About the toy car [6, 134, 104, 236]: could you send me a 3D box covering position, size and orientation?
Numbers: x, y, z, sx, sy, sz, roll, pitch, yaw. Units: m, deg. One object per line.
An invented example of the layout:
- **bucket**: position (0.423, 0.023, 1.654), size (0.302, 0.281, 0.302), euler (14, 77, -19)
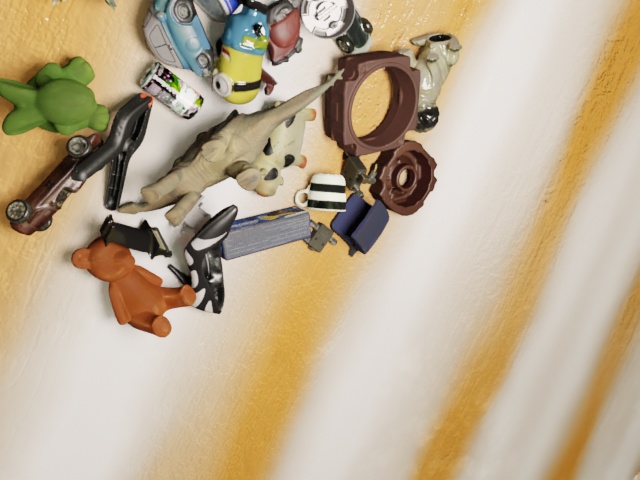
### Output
- **toy car**: position (-0.425, -0.089, 0.883), size (0.053, 0.089, 0.202), euler (39, 79, 6)

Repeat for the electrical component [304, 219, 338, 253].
- **electrical component**: position (-0.002, -0.004, 1.209), size (0.094, 0.021, 0.063), euler (38, 83, -34)

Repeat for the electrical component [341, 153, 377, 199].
- **electrical component**: position (0.085, -0.150, 1.183), size (0.045, 0.102, 0.078), euler (-9, 133, -28)

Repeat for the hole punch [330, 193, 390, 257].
- **hole punch**: position (0.106, -0.033, 1.230), size (0.115, 0.092, 0.142), euler (41, 77, -36)

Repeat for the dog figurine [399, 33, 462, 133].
- **dog figurine**: position (0.260, -0.361, 1.242), size (0.172, 0.121, 0.190), euler (-32, 134, -22)

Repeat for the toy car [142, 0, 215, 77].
- **toy car**: position (-0.250, -0.356, 0.925), size (0.103, 0.109, 0.161), euler (-19, 126, -2)

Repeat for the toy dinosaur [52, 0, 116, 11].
- **toy dinosaur**: position (-0.278, -0.489, 0.860), size (0.405, 0.131, 0.191), euler (-26, 128, -28)

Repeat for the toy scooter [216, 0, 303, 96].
- **toy scooter**: position (-0.097, -0.359, 1.024), size (0.184, 0.075, 0.135), euler (-40, 120, -13)

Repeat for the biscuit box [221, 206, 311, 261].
- **biscuit box**: position (-0.120, -0.017, 1.110), size (0.203, 0.059, 0.062), euler (-15, 112, -28)

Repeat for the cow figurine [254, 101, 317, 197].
- **cow figurine**: position (-0.090, -0.180, 1.071), size (0.127, 0.086, 0.194), euler (7, 102, -39)

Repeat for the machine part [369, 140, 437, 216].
- **machine part**: position (0.196, -0.147, 1.272), size (0.179, 0.056, 0.179), euler (-10, 109, -29)

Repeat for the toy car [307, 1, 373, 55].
- **toy car**: position (0.037, -0.462, 1.091), size (0.073, 0.056, 0.201), euler (-45, 120, -6)

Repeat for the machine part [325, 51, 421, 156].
- **machine part**: position (0.113, -0.289, 1.142), size (0.201, 0.087, 0.200), euler (-18, 124, -28)

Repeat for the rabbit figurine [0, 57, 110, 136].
- **rabbit figurine**: position (-0.403, -0.217, 0.817), size (0.159, 0.170, 0.121), euler (-13, 109, -29)

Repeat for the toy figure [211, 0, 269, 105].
- **toy figure**: position (-0.133, -0.325, 0.937), size (0.089, 0.082, 0.180), euler (15, 114, -17)

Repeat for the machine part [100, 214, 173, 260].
- **machine part**: position (-0.328, -0.006, 0.957), size (0.039, 0.084, 0.138), euler (-39, 154, 17)

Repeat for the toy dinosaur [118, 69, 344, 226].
- **toy dinosaur**: position (-0.159, -0.161, 0.943), size (0.472, 0.199, 0.105), euler (-25, 120, 12)

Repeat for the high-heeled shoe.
- **high-heeled shoe**: position (-0.190, 0.047, 1.018), size (0.145, 0.249, 0.086), euler (42, 35, -12)

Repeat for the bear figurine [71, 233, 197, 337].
- **bear figurine**: position (-0.336, 0.069, 0.968), size (0.120, 0.132, 0.195), euler (-54, 133, -44)
